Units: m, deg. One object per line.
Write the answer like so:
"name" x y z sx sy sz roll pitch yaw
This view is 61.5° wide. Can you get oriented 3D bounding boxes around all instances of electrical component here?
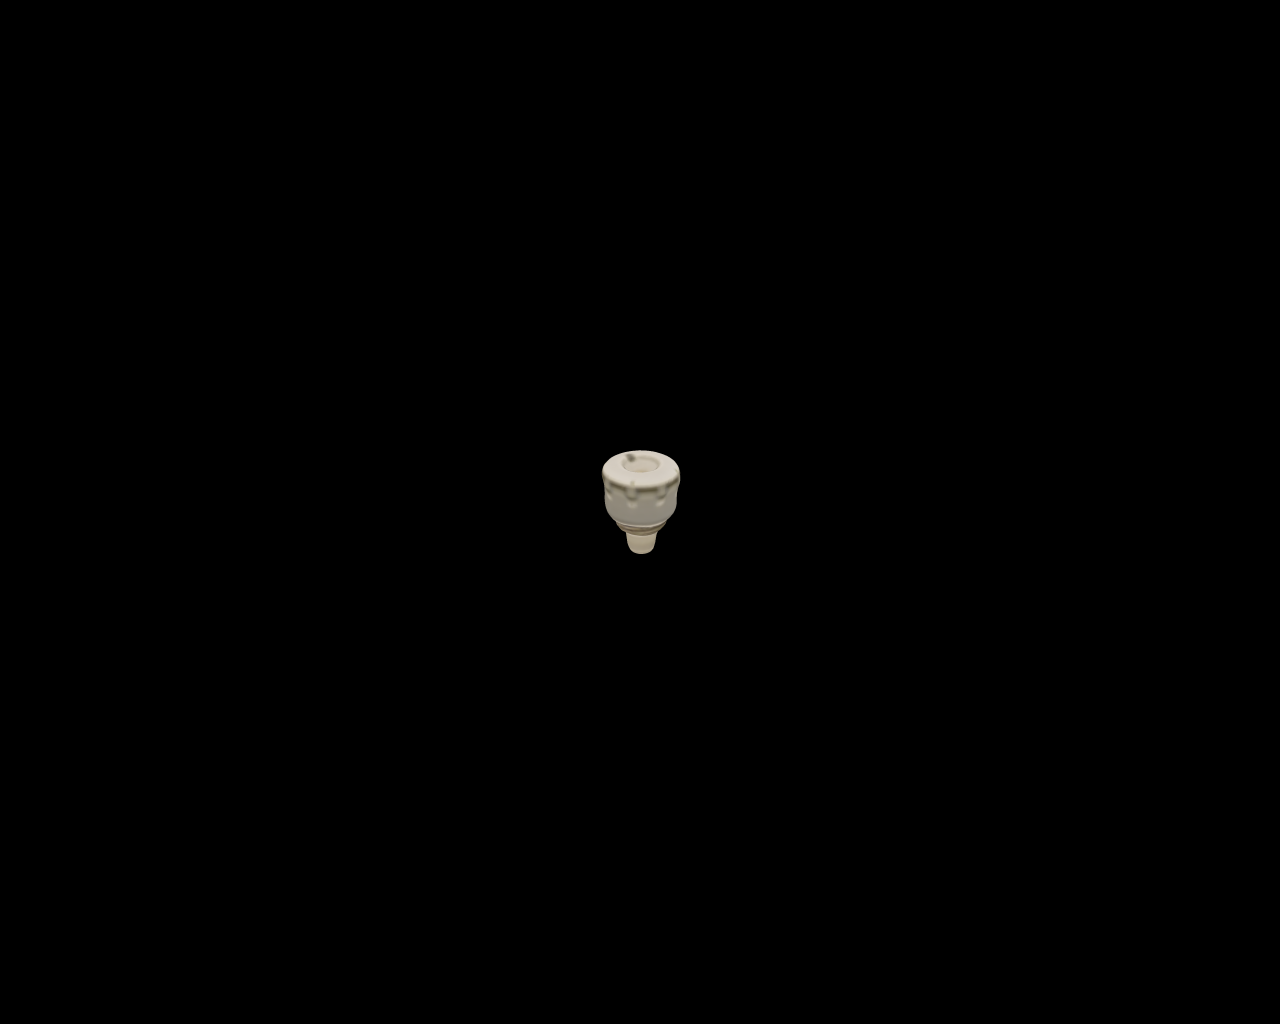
"electrical component" 0.001 -0.003 0.650 0.048 0.062 0.048 0 29 0
